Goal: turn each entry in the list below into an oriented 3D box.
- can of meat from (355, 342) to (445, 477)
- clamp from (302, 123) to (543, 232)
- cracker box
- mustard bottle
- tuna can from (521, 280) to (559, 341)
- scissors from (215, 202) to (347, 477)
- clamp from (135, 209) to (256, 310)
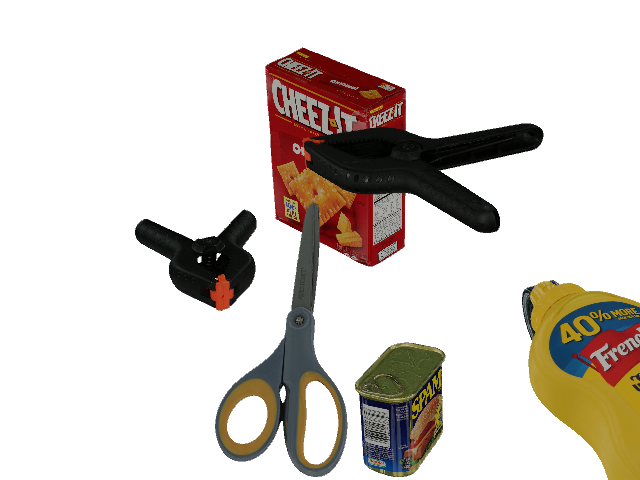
[{"bbox_3d":[0.075,0.155,0.978,0.058,0.084,0.101,8,25,27],"label":"can of meat"},{"bbox_3d":[0.087,-0.072,0.943,0.210,0.036,0.164,13,36,28],"label":"clamp"},{"bbox_3d":[0.017,-0.094,1.239,0.164,0.214,0.072,28,46,36],"label":"cracker box"},{"bbox_3d":[0.177,0.081,0.619,0.096,0.058,0.192,-16,34,-14],"label":"mustard bottle"},{"bbox_3d":[0.258,0.090,1.204,0.033,0.086,0.086,-15,1,-5],"label":"tuna can"},{"bbox_3d":[-0.032,0.067,0.730,0.096,0.202,0.016,-13,-31,2],"label":"scissors"},{"bbox_3d":[-0.098,0.012,1.010,0.120,0.039,0.172,-15,31,-19],"label":"clamp"}]
